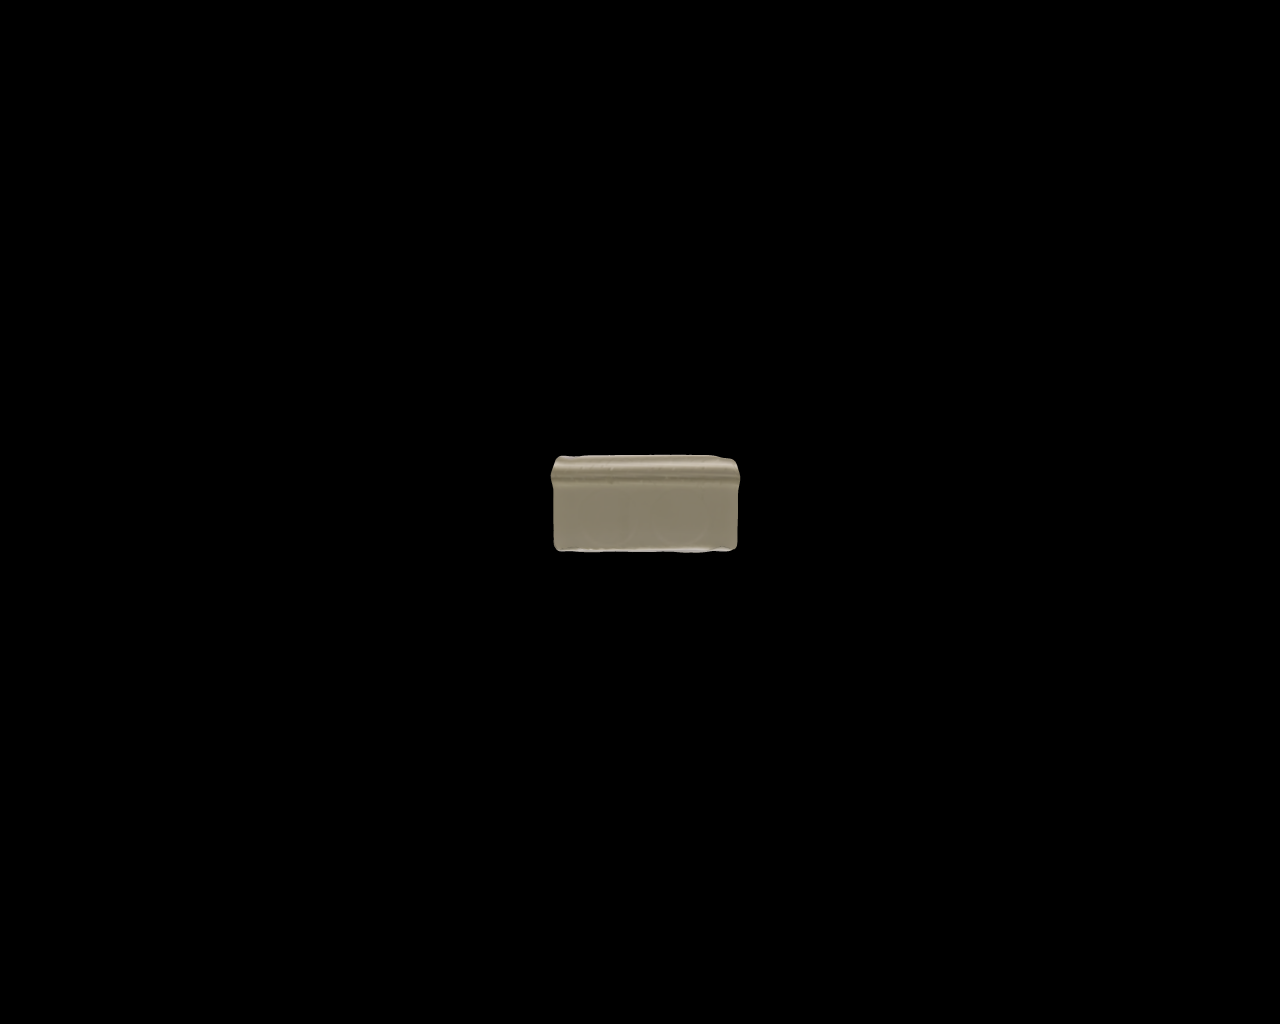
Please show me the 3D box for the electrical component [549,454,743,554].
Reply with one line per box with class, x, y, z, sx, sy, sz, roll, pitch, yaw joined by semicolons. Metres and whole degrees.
electrical component;0.001;-0.003;0.650;0.109;0.056;0.108;0;-2;-4
